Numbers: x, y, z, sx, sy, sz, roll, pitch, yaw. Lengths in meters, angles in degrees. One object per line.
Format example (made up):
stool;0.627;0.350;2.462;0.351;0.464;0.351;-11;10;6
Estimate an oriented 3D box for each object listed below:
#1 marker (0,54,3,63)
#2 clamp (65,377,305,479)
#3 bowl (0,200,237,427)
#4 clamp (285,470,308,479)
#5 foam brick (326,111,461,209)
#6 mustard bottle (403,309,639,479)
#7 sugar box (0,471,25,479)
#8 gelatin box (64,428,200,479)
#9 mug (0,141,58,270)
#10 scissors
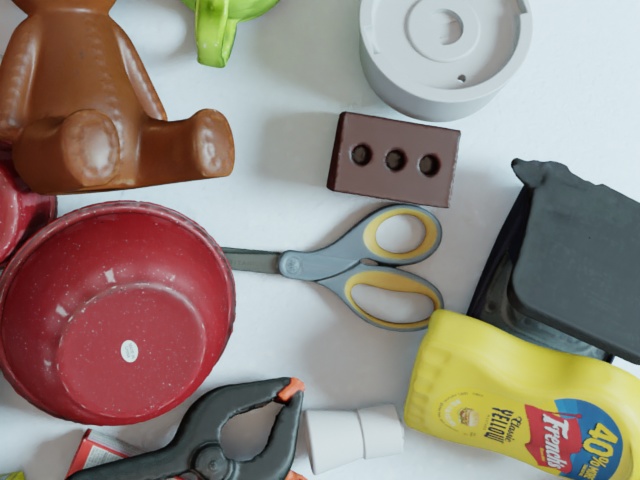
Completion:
marker;-0.162;-0.094;0.705;0.121;0.020;0.020;20;95;-4
clamp;-0.082;0.147;0.699;0.120;0.039;0.171;39;69;-4
bowl;-0.123;0.059;0.672;0.162;0.055;0.162;-8;114;-19
clamp;-0.066;0.252;0.712;0.165;0.036;0.210;12;74;21
foam brick;0.047;-0.053;0.699;0.078;0.051;0.053;8;95;-2
mustard bottle;0.153;0.111;0.682;0.192;0.058;0.096;17;134;11
sugar box;-0.278;0.225;0.720;0.176;0.048;0.093;-14;94;3
gelatin box;-0.133;0.180;0.728;0.089;0.030;0.073;23;94;-7
mug;-0.233;-0.023;0.678;0.117;0.081;0.093;8;95;-3
scissors;-0.005;0.001;0.721;0.201;0.016;0.096;21;93;-4
